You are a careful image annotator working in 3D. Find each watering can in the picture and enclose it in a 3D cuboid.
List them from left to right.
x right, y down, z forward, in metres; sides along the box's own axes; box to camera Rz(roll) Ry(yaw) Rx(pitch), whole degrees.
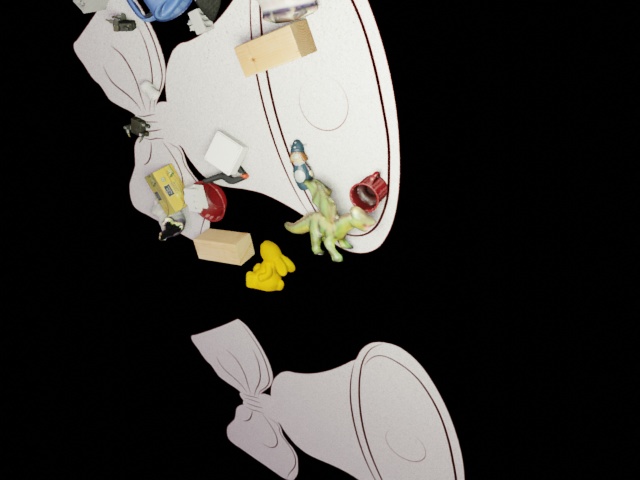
[{"bbox_3d":[-0.136,-0.673,1.326,0.347,0.106,0.220,0,117,23],"label":"watering can"}]

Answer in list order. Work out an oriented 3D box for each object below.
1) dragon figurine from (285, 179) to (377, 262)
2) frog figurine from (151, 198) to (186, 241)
[{"bbox_3d":[0.005,-0.079,1.579,0.413,0.124,0.238,21,127,41],"label":"dragon figurine"},{"bbox_3d":[-0.598,-0.094,2.029,0.134,0.123,0.163,97,153,-44],"label":"frog figurine"}]
